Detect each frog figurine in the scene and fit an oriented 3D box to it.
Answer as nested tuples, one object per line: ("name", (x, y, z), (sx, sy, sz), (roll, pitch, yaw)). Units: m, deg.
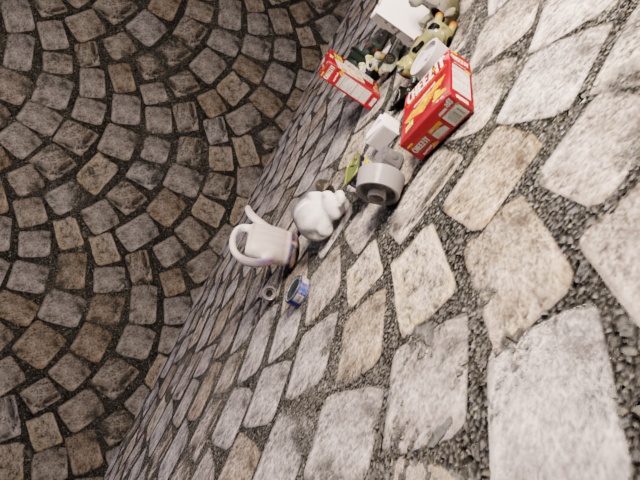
("frog figurine", (0.004, -0.072, 1.438), (0.157, 0.123, 0.139), (-25, 70, 50))

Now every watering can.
("watering can", (-0.173, -0.011, 1.673), (0.355, 0.224, 0.102), (-89, 14, -59))
